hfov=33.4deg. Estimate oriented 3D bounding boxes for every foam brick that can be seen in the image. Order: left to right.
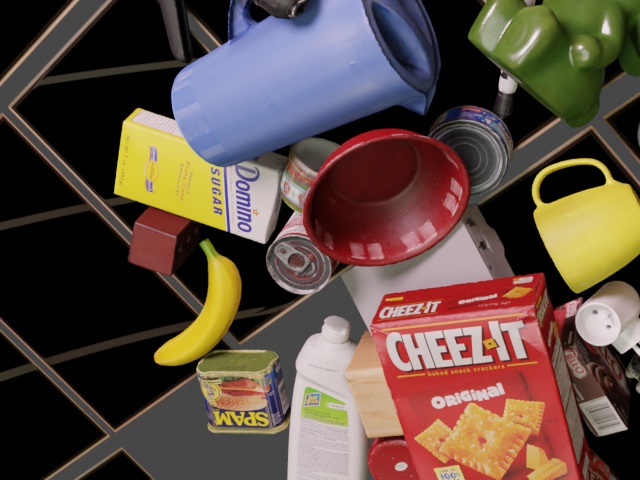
[{"bbox_3d":[-0.167,-0.006,1.162,0.051,0.078,0.053,20,123,8],"label":"foam brick"}]

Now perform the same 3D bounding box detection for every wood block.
[{"bbox_3d":[0.145,0.141,1.133,0.206,0.090,0.090,-9,114,24],"label":"wood block"}]

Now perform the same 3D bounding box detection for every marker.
[{"bbox_3d":[0.179,-0.168,0.987,0.020,0.020,0.121,13,122,11],"label":"marker"}]

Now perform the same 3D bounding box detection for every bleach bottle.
[{"bbox_3d":[0.018,0.202,1.229,0.102,0.068,0.251,9,118,7],"label":"bleach bottle"}]

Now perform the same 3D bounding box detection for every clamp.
[{"bbox_3d":[-0.134,-0.293,1.012,0.165,0.036,0.210,-31,105,25],"label":"clamp"}]

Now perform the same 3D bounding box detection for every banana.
[{"bbox_3d":[-0.134,0.087,1.232,0.070,0.037,0.198,38,124,17],"label":"banana"}]

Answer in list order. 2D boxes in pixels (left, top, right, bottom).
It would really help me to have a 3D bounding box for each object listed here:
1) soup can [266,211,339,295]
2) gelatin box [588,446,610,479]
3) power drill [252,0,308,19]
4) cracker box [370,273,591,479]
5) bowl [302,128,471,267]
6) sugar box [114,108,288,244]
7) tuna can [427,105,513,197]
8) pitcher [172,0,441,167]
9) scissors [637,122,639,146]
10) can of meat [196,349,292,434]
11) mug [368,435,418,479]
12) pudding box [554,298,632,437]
[{"bbox_3d":[-0.007,0.001,1.097,0.068,0.102,0.068,8,121,14],"label":"soup can"},{"bbox_3d":[0.277,0.250,1.160,0.089,0.073,0.030,45,122,-9],"label":"gelatin box"},{"bbox_3d":[-0.041,-0.305,0.912,0.184,0.057,0.188,43,109,20],"label":"power drill"},{"bbox_3d":[0.157,0.150,1.035,0.164,0.072,0.213,-9,113,23],"label":"cracker box"},{"bbox_3d":[0.058,-0.050,1.010,0.162,0.055,0.162,-7,134,-8],"label":"bowl"},{"bbox_3d":[-0.126,-0.067,1.133,0.176,0.048,0.093,19,123,9],"label":"sugar box"},{"bbox_3d":[0.143,-0.085,1.038,0.086,0.033,0.086,8,121,14],"label":"tuna can"},{"bbox_3d":[-0.024,-0.166,0.998,0.243,0.149,0.144,-21,153,31],"label":"pitcher"},{"bbox_3d":[0.330,-0.045,1.009,0.096,0.016,0.202,18,123,10],"label":"scissors"},{"bbox_3d":[-0.089,0.177,1.254,0.102,0.057,0.084,-2,115,19],"label":"can of meat"},{"bbox_3d":[0.112,0.238,1.204,0.117,0.081,0.093,24,123,4],"label":"mug"},{"bbox_3d":[0.274,0.129,1.082,0.039,0.090,0.113,-23,110,30],"label":"pudding box"}]
